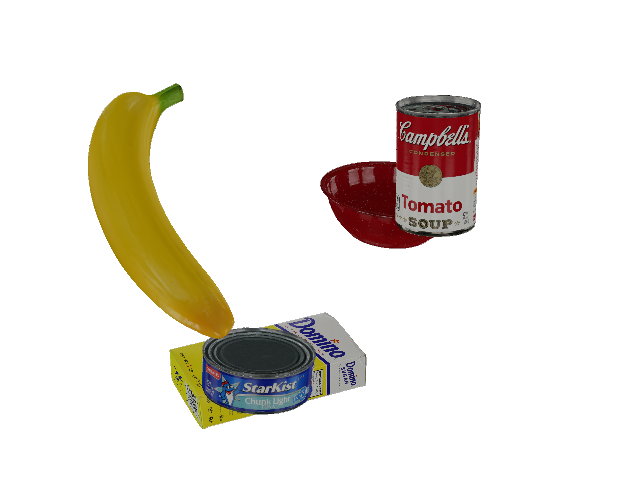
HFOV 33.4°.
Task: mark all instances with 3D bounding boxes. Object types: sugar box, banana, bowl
[{"bbox_3d":[-0.052,0.126,1.063,0.176,0.048,0.093,-15,31,-21],"label":"sugar box"},{"bbox_3d":[-0.102,-0.025,0.642,0.069,0.198,0.037,-9,-33,-10],"label":"banana"},{"bbox_3d":[0.078,-0.034,1.182,0.162,0.055,0.162,4,25,-2],"label":"bowl"}]

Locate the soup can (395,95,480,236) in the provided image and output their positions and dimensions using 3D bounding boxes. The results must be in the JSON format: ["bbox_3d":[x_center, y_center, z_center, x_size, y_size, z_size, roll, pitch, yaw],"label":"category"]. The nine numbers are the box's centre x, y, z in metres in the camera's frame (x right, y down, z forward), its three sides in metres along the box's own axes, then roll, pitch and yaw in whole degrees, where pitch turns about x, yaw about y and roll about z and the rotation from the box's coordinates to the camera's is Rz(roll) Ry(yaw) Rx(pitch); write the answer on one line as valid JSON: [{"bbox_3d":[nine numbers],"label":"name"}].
[{"bbox_3d":[0.094,-0.061,0.866,0.068,0.102,0.068,-1,20,0],"label":"soup can"}]

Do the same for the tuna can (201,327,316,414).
[{"bbox_3d":[-0.047,0.098,0.806,0.086,0.034,0.086,4,18,-1],"label":"tuna can"}]
